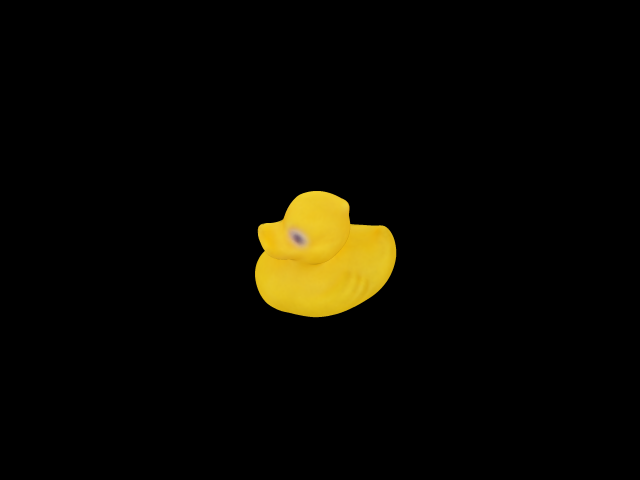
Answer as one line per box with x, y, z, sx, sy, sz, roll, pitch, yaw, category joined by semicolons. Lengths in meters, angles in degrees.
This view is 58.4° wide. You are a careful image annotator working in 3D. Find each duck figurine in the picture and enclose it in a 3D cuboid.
0.004;0.001;0.400;0.104;0.086;0.077;-10;53;-7;duck figurine
